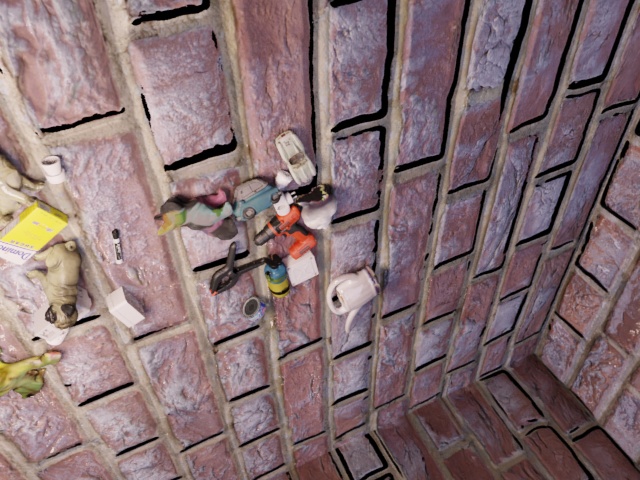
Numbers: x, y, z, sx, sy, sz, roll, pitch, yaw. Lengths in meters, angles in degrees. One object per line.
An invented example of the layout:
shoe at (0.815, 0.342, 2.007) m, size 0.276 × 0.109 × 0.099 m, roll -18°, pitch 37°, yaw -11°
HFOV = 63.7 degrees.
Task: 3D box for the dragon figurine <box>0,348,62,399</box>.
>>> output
dragon figurine at (-0.963, 0.457, 1.571) m, size 0.409 × 0.124 × 0.239 m, roll -39°, pitch -35°, yaw 6°

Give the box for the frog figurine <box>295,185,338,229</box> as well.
frog figurine at (0.005, -0.085, 1.684) m, size 0.123 × 0.156 × 0.140 m, roll 12°, pitch 49°, yaw 35°

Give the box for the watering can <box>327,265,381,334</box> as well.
watering can at (0.143, 0.233, 2.059) m, size 0.225 × 0.340 × 0.106 m, roll -30°, pitch 46°, yaw -7°
